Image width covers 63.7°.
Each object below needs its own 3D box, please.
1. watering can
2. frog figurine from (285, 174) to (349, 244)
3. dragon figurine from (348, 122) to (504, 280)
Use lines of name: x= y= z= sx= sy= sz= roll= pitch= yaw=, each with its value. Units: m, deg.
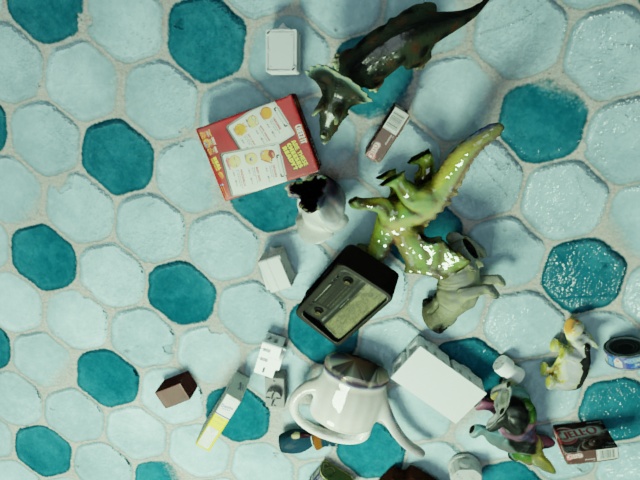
watering can: x=0.104 y=0.387 z=1.202 sx=0.347 sy=0.221 sz=0.105 roll=15 pitch=18 yaw=-2
frog figurine: x=0.003 y=-0.054 z=1.082 sx=0.138 sy=0.124 sz=0.156 roll=24 pitch=-27 yaw=36
dragon figurine: x=0.213 y=-0.040 z=1.018 sx=0.406 sy=0.241 sz=0.124 roll=-24 pitch=9 yaw=35
